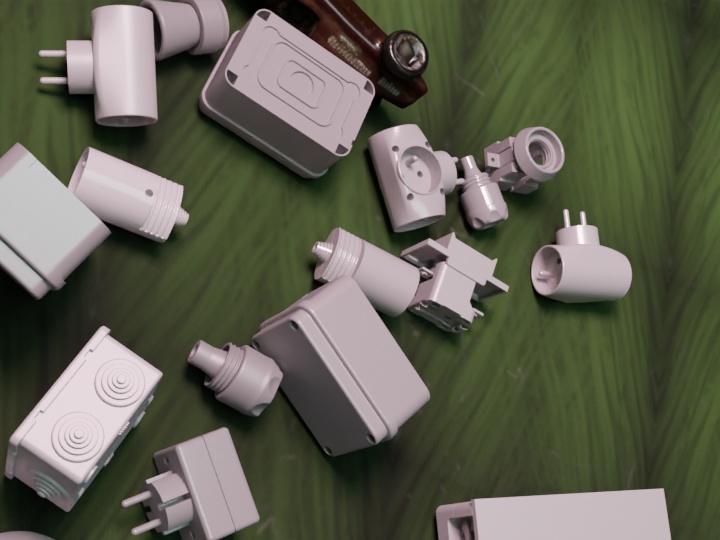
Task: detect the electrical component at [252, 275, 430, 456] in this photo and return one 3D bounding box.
[{"bbox_3d":[-0.015,0.070,0.768,0.057,0.078,0.113,-37,95,-36],"label":"electrical component"}]

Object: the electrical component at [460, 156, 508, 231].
[{"bbox_3d":[0.100,-0.066,0.903,0.035,0.035,0.061,-14,80,-33],"label":"electrical component"}]

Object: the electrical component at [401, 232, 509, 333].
[{"bbox_3d":[0.072,0.012,0.858,0.081,0.042,0.063,30,63,-19],"label":"electrical component"}]

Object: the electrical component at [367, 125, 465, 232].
[{"bbox_3d":[0.052,-0.076,0.872,0.079,0.044,0.077,-12,81,-33],"label":"electrical component"}]

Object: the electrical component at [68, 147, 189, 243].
[{"bbox_3d":[-0.157,-0.049,0.742,0.081,0.043,0.043,22,65,-23],"label":"electrical component"}]

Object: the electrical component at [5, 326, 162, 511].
[{"bbox_3d":[-0.169,0.094,0.659,0.048,0.099,0.099,35,60,-2],"label":"electrical component"}]

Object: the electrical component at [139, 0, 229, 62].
[{"bbox_3d":[-0.131,-0.180,0.797,0.055,0.045,0.045,-17,84,-34],"label":"electrical component"}]

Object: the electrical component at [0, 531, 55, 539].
[{"bbox_3d":[-0.204,0.210,0.636,0.099,0.064,0.099,1,87,-24],"label":"electrical component"}]

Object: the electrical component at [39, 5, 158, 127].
[{"bbox_3d":[-0.184,-0.142,0.753,0.079,0.043,0.077,-3,87,-13],"label":"electrical component"}]

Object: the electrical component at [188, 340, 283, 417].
[{"bbox_3d":[-0.089,0.071,0.745,0.062,0.043,0.043,32,61,-17],"label":"electrical component"}]

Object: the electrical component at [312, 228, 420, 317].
[{"bbox_3d":[0.000,0.000,0.819,0.081,0.043,0.043,27,63,-21],"label":"electrical component"}]

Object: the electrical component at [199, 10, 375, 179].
[{"bbox_3d":[-0.056,-0.131,0.818,0.113,0.057,0.078,32,61,-19],"label":"electrical component"}]

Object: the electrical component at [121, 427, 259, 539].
[{"bbox_3d":[-0.117,0.148,0.701,0.077,0.047,0.065,-17,84,-33],"label":"electrical component"}]

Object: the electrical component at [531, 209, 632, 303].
[{"bbox_3d":[0.190,-0.014,0.934,0.077,0.044,0.079,5,72,-29],"label":"electrical component"}]

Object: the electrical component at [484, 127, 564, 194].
[{"bbox_3d":[0.142,-0.094,0.924,0.066,0.055,0.048,6,72,-29],"label":"electrical component"}]

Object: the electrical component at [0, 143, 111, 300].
[{"bbox_3d":[-0.204,-0.026,0.662,0.078,0.113,0.057,45,77,-11],"label":"electrical component"}]

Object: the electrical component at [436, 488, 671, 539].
[{"bbox_3d":[0.152,0.228,0.827,0.186,0.060,0.105,4,73,-30],"label":"electrical component"}]
